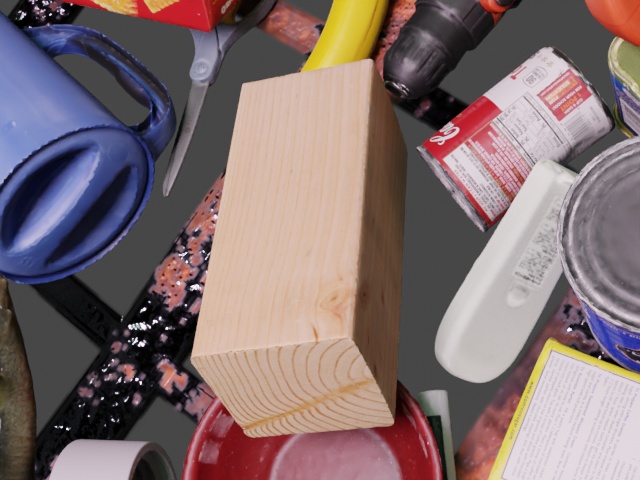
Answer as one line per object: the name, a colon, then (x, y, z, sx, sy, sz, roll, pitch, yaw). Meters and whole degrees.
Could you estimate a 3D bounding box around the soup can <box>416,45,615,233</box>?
soup can: (0.120, -0.062, 0.654, 0.102, 0.068, 0.068, -39, 66, 5)

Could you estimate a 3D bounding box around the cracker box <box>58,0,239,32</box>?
cracker box: (-0.132, -0.238, 0.761, 0.214, 0.072, 0.164, 17, 52, 23)

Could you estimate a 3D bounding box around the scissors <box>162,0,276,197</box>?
scissors: (-0.096, -0.136, 0.783, 0.096, 0.016, 0.202, 28, 85, 27)

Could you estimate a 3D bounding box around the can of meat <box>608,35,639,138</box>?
can of meat: (0.218, -0.106, 0.623, 0.102, 0.083, 0.057, -42, 65, 4)

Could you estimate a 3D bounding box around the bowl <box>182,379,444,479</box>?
bowl: (0.001, 0.149, 0.642, 0.162, 0.055, 0.162, -6, 73, 18)

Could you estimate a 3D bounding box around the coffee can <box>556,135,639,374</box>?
coffee can: (0.186, 0.015, 0.567, 0.103, 0.140, 0.103, -6, 72, 18)

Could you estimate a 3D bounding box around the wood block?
wood block: (-0.004, 0.001, 0.630, 0.091, 0.090, 0.206, -8, 49, 17)

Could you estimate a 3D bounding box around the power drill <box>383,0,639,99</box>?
power drill: (0.133, -0.155, 0.633, 0.184, 0.057, 0.188, -55, 30, -9)

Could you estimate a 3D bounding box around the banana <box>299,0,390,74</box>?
banana: (0.012, -0.148, 0.739, 0.070, 0.037, 0.198, 2, 73, 40)

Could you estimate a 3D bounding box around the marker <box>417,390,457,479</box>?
marker: (0.073, 0.151, 0.635, 0.020, 0.020, 0.121, -10, 71, 17)

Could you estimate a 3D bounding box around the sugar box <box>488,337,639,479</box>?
sugar box: (0.191, 0.129, 0.585, 0.176, 0.048, 0.093, 22, 85, 21)

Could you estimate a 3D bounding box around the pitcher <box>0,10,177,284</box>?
pitcher: (-0.228, -0.097, 0.767, 0.243, 0.148, 0.145, 45, 117, 28)
